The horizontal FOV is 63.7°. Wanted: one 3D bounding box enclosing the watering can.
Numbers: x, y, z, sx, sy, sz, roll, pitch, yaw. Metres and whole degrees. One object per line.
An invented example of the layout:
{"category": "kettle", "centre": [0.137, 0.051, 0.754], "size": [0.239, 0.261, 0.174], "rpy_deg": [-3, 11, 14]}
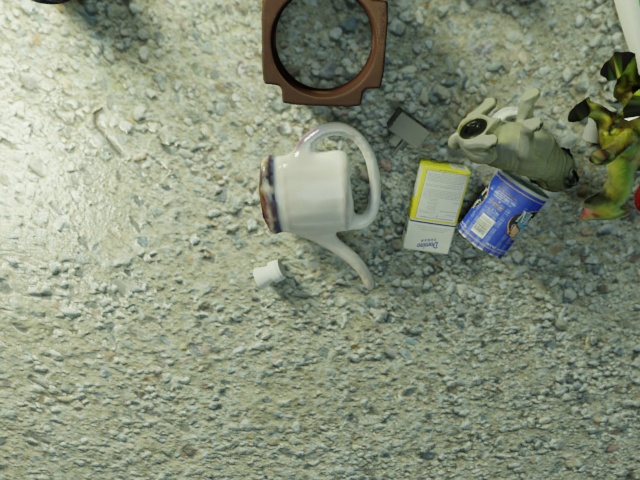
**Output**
{"category": "watering can", "centre": [0.003, -0.049, 0.965], "size": [0.224, 0.106, 0.341], "rpy_deg": [-3, 114, 3]}

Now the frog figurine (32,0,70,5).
{"category": "frog figurine", "centre": [-0.435, -0.457, 0.803], "size": [0.136, 0.123, 0.161], "rpy_deg": [-33, 75, 23]}

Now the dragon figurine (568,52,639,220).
{"category": "dragon figurine", "centre": [0.571, -0.199, 0.865], "size": [0.241, 0.125, 0.405], "rpy_deg": [23, 113, -26]}
